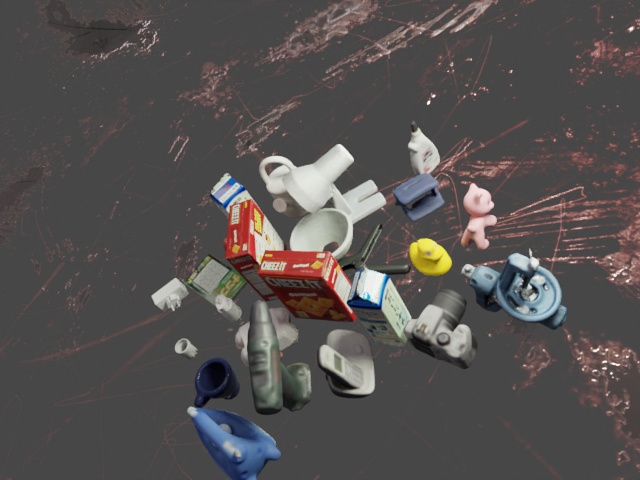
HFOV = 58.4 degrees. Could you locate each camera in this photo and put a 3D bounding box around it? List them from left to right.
[{"bbox_3d":[0.261,0.173,1.188,0.142,0.101,0.137,20,67,35],"label":"camera"}]

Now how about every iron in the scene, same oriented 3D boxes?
[{"bbox_3d":[-0.212,0.413,1.214,0.257,0.142,0.119,24,70,37],"label":"iron"}]

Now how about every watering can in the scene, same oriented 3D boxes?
[{"bbox_3d":[-0.091,-0.147,1.529,0.101,0.195,0.172,-28,49,5],"label":"watering can"}]

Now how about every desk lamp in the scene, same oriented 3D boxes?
[{"bbox_3d":[0.033,-0.133,1.446,0.203,0.214,0.117,-31,49,3],"label":"desk lamp"}]

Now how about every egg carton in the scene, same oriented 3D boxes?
[{"bbox_3d":[-0.126,0.231,1.354,0.150,0.070,0.107,-33,49,1],"label":"egg carton"}]

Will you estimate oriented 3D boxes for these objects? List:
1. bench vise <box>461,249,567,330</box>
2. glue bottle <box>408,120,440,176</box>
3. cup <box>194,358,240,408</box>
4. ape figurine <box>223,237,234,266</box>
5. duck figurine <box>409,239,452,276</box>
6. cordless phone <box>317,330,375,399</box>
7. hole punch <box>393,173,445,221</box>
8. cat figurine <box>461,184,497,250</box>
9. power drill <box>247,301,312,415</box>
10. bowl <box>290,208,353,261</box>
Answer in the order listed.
[{"bbox_3d":[0.367,0.091,1.118,0.206,0.220,0.121,3,58,28],"label":"bench vise"},{"bbox_3d":[0.253,-0.235,1.441,0.037,0.174,0.078,32,74,39],"label":"glue bottle"},{"bbox_3d":[-0.231,0.340,1.308,0.091,0.095,0.118,17,65,34],"label":"cup"},{"bbox_3d":[-0.227,0.025,1.537,0.077,0.092,0.076,14,64,33],"label":"ape figurine"},{"bbox_3d":[0.245,0.028,1.311,0.104,0.086,0.077,31,74,38],"label":"duck figurine"},{"bbox_3d":[0.044,0.239,1.189,0.094,0.186,0.147,-17,51,14],"label":"cordless phone"},{"bbox_3d":[0.237,-0.118,1.418,0.108,0.091,0.101,-31,49,3],"label":"hole punch"},{"bbox_3d":[0.355,-0.060,1.301,0.067,0.118,0.128,8,61,30],"label":"cat figurine"},{"bbox_3d":[-0.092,0.269,1.217,0.075,0.209,0.229,-17,51,14],"label":"power drill"},{"bbox_3d":[0.013,0.005,1.447,0.167,0.075,0.167,-13,52,17],"label":"bowl"}]
